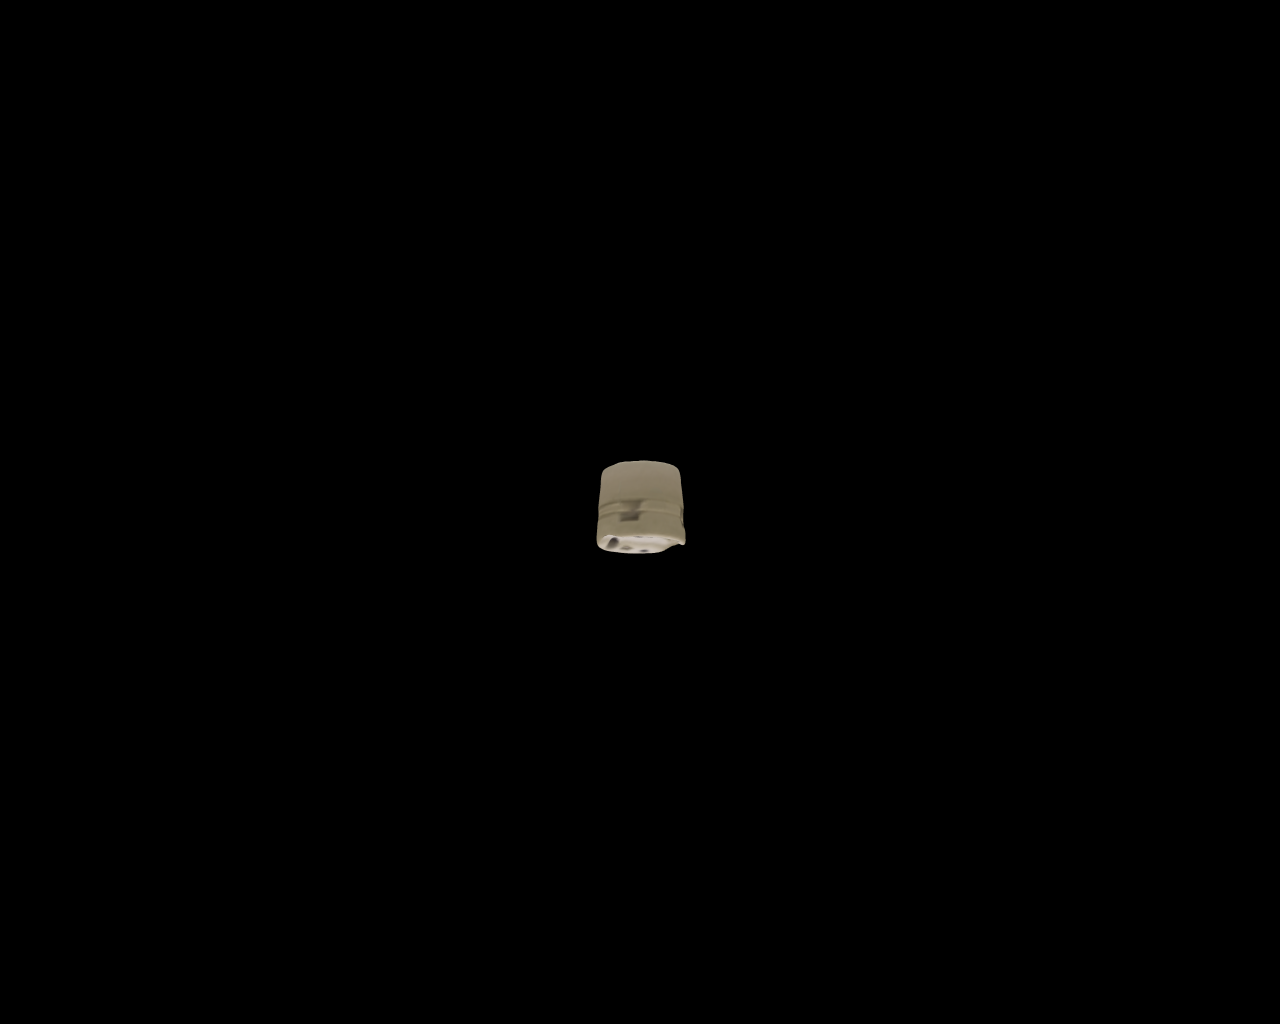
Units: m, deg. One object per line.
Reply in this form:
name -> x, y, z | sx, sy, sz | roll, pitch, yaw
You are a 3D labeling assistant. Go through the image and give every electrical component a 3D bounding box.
electrical component -> 0.001, -0.003, 0.650 | 0.055, 0.047, 0.055 | 0, -15, 0
